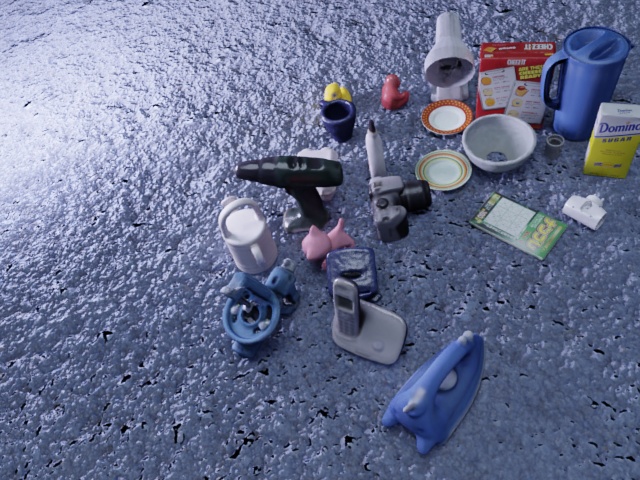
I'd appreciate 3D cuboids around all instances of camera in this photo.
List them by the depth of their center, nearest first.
[{"bbox_3d":[0.181,-0.087,1.281,0.136,0.101,0.143,-10,53,4],"label":"camera"}]

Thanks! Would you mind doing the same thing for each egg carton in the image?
[{"bbox_3d":[-0.010,-0.161,1.392,0.107,0.069,0.150,-3,54,9],"label":"egg carton"}]

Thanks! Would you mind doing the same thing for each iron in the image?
[{"bbox_3d":[0.219,0.237,1.009,0.118,0.142,0.259,30,65,29],"label":"iron"}]

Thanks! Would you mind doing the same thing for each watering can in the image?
[{"bbox_3d":[-0.166,-0.023,1.242,0.172,0.194,0.101,31,65,29],"label":"watering can"}]

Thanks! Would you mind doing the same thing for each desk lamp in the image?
[{"bbox_3d":[0.324,-0.447,1.448,0.117,0.214,0.203,-1,54,10],"label":"desk lamp"}]

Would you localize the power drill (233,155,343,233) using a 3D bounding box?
[{"bbox_3d":[-0.057,-0.107,1.274,0.229,0.209,0.075,-7,53,6],"label":"power drill"}]

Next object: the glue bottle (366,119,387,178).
[{"bbox_3d":[0.127,-0.216,1.341,0.037,0.173,0.078,-13,53,1],"label":"glue bottle"}]

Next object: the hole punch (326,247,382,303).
[{"bbox_3d":[0.069,0.076,1.188,0.108,0.091,0.101,-6,53,6],"label":"hole punch"}]

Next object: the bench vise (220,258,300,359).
[{"bbox_3d":[-0.128,0.105,1.124,0.121,0.220,0.207,7,56,16],"label":"bench vise"}]

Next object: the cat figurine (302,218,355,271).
[{"bbox_3d":[0.011,0.004,1.236,0.128,0.118,0.067,-41,57,-18],"label":"cat figurine"}]

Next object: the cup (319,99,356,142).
[{"bbox_3d":[0.043,-0.304,1.472,0.092,0.095,0.117,-39,56,-17],"label":"cup"}]

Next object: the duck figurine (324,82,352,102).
[{"bbox_3d":[0.041,-0.383,1.536,0.077,0.086,0.105,20,60,24],"label":"duck figurine"}]

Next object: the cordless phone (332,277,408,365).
[{"bbox_3d":[0.088,0.146,1.074,0.147,0.185,0.094,15,58,21],"label":"cordless phone"}]

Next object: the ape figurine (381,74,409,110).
[{"bbox_3d":[0.193,-0.396,1.512,0.076,0.092,0.077,-32,54,-13],"label":"ape figurine"}]

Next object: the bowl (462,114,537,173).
[{"bbox_3d":[0.417,-0.214,1.345,0.167,0.075,0.167,-5,53,7],"label":"bowl"}]
